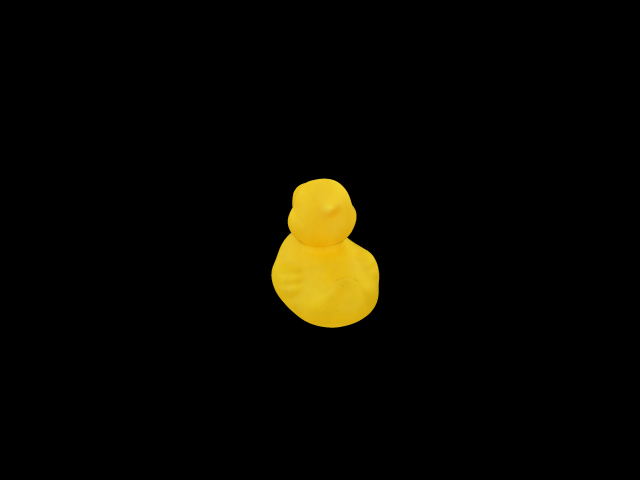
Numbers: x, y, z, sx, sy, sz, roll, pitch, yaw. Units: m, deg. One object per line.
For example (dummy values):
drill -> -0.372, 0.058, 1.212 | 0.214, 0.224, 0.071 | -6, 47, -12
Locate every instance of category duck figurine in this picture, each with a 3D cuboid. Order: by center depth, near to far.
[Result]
duck figurine -> 0.004, 0.001, 0.400 | 0.077, 0.086, 0.104 | -11, 39, -14
